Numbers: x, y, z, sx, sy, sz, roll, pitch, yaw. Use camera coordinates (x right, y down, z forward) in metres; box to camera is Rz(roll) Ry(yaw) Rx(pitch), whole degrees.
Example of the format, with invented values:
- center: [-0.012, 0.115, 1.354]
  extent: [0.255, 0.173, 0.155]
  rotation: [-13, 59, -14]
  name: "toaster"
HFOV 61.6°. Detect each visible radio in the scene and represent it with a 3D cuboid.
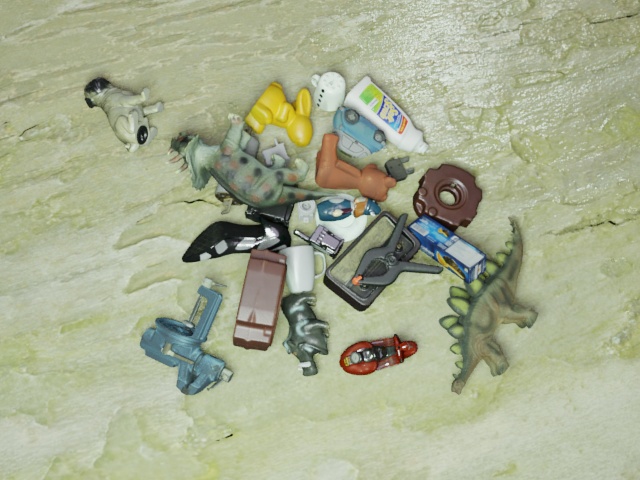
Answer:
- center: [0.126, 0.053, 1.291]
  extent: [0.131, 0.073, 0.229]
  rotation: [42, 72, 9]
  name: "radio"

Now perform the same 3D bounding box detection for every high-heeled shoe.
- center: [-0.196, 0.019, 1.292]
  extent: [0.249, 0.145, 0.086]
  rotation: [-28, 41, 13]
  name: "high-heeled shoe"

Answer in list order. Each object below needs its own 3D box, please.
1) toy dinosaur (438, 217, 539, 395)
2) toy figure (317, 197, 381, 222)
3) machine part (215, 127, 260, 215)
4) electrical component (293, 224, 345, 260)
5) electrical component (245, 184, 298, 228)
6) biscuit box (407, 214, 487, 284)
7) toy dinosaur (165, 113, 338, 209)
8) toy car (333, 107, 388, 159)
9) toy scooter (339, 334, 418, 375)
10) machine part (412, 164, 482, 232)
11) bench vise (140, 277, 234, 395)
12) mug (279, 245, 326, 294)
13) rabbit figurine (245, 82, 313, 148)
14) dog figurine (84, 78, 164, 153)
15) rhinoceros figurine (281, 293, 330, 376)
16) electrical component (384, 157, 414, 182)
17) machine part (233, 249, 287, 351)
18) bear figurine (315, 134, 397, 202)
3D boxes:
- center: [0.407, 0.153, 1.273]
  extent: [0.199, 0.105, 0.471]
  rotation: [33, 66, 9]
  name: "toy dinosaur"
- center: [0.071, -0.076, 1.306]
  extent: [0.155, 0.057, 0.064]
  rotation: [-7, 46, 3]
  name: "toy figure"
- center: [-0.204, -0.175, 1.334]
  extent: [0.079, 0.079, 0.243]
  rotation: [13, 69, -1]
  name: "machine part"
- center: [-0.003, -0.004, 1.298]
  extent: [0.119, 0.074, 0.048]
  rotation: [31, 78, 8]
  name: "electrical component"
- center: [-0.117, -0.105, 1.331]
  extent: [0.115, 0.058, 0.134]
  rotation: [12, 71, -4]
  name: "electrical component"
- center: [0.300, 0.018, 1.285]
  extent: [0.059, 0.062, 0.203]
  rotation: [-36, 49, -17]
  name: "biscuit box"
- center: [-0.163, -0.146, 1.239]
  extent: [0.405, 0.131, 0.192]
  rotation: [32, 80, -8]
  name: "toy dinosaur"
- center: [0.090, -0.265, 1.392]
  extent: [0.161, 0.109, 0.103]
  rotation: [36, 94, -5]
  name: "toy car"
- center: [0.136, 0.251, 1.192]
  extent: [0.184, 0.135, 0.075]
  rotation: [-11, 74, -8]
  name: "toy scooter"
- center: [0.329, -0.110, 1.378]
  extent: [0.179, 0.056, 0.179]
  rotation: [2, 70, -7]
  name: "machine part"
- center: [-0.268, 0.203, 1.165]
  extent: [0.224, 0.128, 0.240]
  rotation: [22, 88, 21]
  name: "bench vise"
- center: [-0.039, 0.071, 1.272]
  extent: [0.109, 0.081, 0.107]
  rotation: [-2, 80, -24]
  name: "mug"
- center: [-0.087, -0.315, 1.393]
  extent: [0.173, 0.122, 0.162]
  rotation: [38, 62, -7]
  name: "rabbit figurine"
- center: [-0.517, -0.313, 1.351]
  extent: [0.191, 0.121, 0.172]
  rotation: [10, 67, 13]
  name: "dog figurine"
- center: [-0.034, 0.211, 1.221]
  extent: [0.112, 0.073, 0.190]
  rotation: [-14, 73, -11]
  name: "rhinoceros figurine"
- center: [0.198, -0.183, 1.408]
  extent: [0.094, 0.021, 0.063]
  rotation: [-19, 74, -11]
  name: "electrical component"
- center: [-0.129, 0.134, 1.170]
  extent: [0.087, 0.201, 0.201]
  rotation: [10, 70, -5]
  name: "machine part"
- center: [0.089, -0.173, 1.343]
  extent: [0.196, 0.120, 0.132]
  rotation: [7, 67, -5]
  name: "bear figurine"
